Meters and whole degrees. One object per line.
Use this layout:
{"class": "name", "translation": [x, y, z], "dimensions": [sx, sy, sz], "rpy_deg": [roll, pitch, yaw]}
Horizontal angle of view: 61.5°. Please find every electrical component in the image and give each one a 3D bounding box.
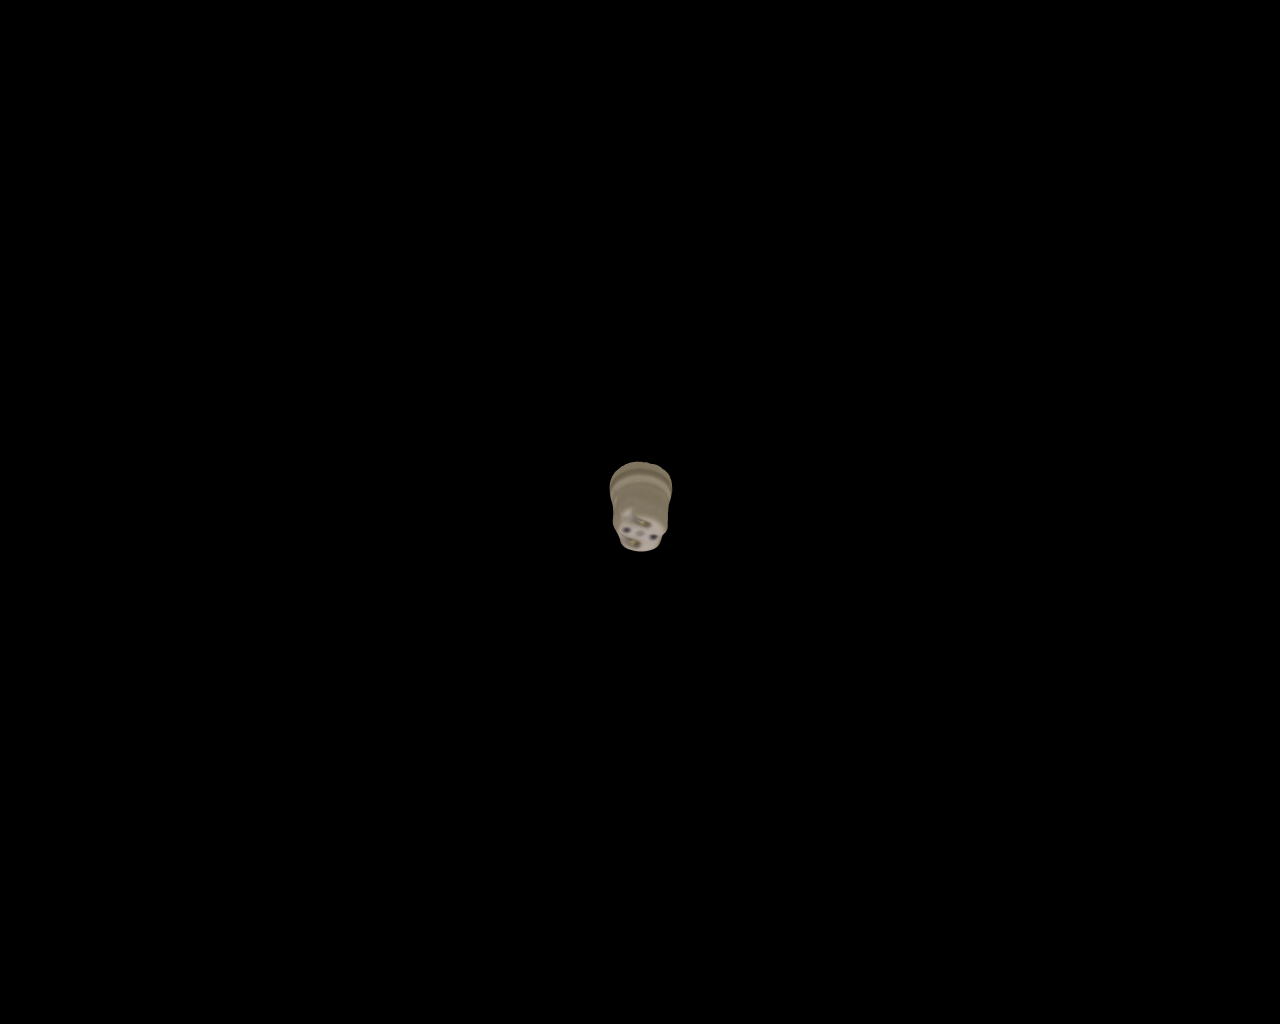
{"class": "electrical component", "translation": [0.001, -0.003, 0.650], "dimensions": [0.040, 0.046, 0.040], "rpy_deg": [0, -44, 0]}
